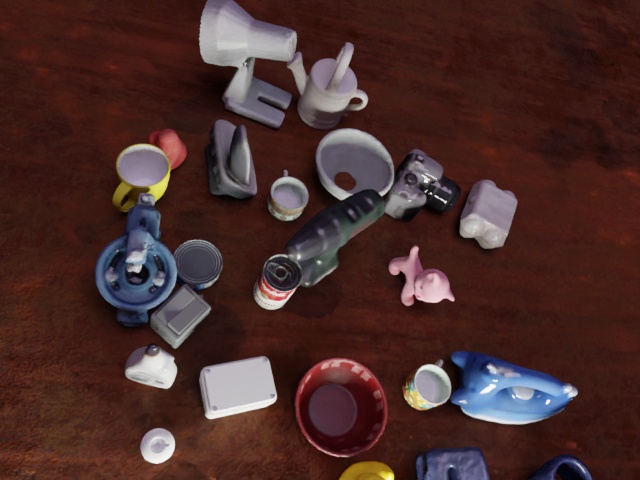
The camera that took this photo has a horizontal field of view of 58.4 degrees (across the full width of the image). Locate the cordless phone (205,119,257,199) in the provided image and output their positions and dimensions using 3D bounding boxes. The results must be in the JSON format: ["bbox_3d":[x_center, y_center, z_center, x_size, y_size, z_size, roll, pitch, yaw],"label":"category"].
[{"bbox_3d":[-0.152,-0.172,1.045,0.094,0.185,0.147,-7,68,-21],"label":"cordless phone"}]

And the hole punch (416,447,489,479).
[{"bbox_3d":[0.220,0.403,0.950,0.101,0.091,0.108,4,64,-16],"label":"hole punch"}]

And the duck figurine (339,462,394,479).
[{"bbox_3d":[0.079,0.393,0.910,0.105,0.086,0.077,-21,73,-26],"label":"duck figurine"}]

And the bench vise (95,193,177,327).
[{"bbox_3d":[-0.292,0.011,0.890,0.122,0.219,0.207,-11,69,-23],"label":"bench vise"}]

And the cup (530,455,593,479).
[{"bbox_3d":[0.425,0.431,1.004,0.118,0.095,0.092,16,61,-11],"label":"cup"}]

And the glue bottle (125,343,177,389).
[{"bbox_3d":[-0.249,0.181,0.850,0.078,0.173,0.037,19,61,-9],"label":"glue bottle"}]

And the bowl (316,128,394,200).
[{"bbox_3d":[0.062,-0.139,1.165,0.168,0.074,0.167,8,63,-15],"label":"bowl"}]

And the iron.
[{"bbox_3d":[0.371,0.266,1.038,0.259,0.141,0.118,14,62,-12],"label":"iron"}]

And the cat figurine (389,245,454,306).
[{"bbox_3d":[0.197,0.071,1.085,0.067,0.117,0.127,-15,71,-24],"label":"cat figurine"}]

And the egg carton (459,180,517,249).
[{"bbox_3d":[0.359,-0.057,1.229,0.107,0.069,0.150,28,60,-4],"label":"egg carton"}]

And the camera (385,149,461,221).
[{"bbox_3d":[0.220,-0.107,1.188,0.137,0.100,0.143,28,60,-4],"label":"camera"}]

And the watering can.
[{"bbox_3d":[0.017,-0.322,1.168,0.173,0.194,0.101,3,65,-17],"label":"watering can"}]

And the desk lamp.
[{"bbox_3d":[-0.137,-0.350,1.118,0.203,0.213,0.118,20,61,-8],"label":"desk lamp"}]

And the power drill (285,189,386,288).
[{"bbox_3d":[0.009,0.004,1.002,0.230,0.208,0.075,-37,81,-29],"label":"power drill"}]

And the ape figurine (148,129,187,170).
[{"bbox_3d":[-0.282,-0.174,1.055,0.076,0.092,0.078,-5,67,-20],"label":"ape figurine"}]
